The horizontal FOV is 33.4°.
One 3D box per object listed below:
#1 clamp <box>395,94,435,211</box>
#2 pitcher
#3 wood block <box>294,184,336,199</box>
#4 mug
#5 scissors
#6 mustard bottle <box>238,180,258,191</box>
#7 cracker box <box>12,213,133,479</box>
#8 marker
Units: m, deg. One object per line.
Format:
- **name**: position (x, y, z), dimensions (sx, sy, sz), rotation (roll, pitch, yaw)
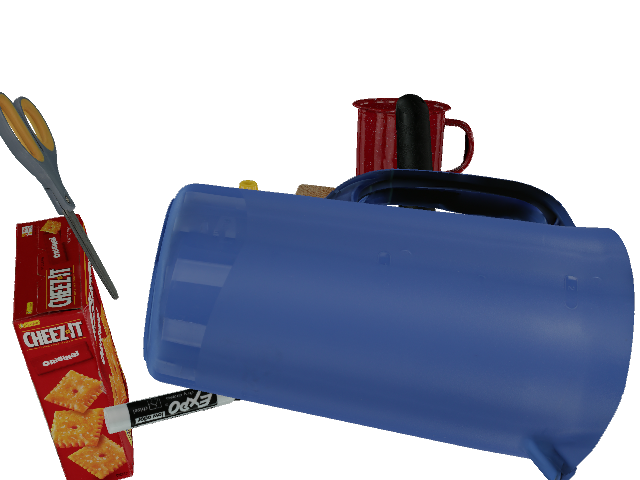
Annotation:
- **clamp**: position (0.074, 0.004, 0.814), dimensions (0.036, 0.210, 0.165), rotation (-3, -42, -22)
- **pitcher**: position (0.034, 0.032, 0.582), dimensions (0.242, 0.145, 0.149), rotation (10, 8, -3)
- **wood block**: position (0.002, 0.041, 1.391), dimensions (0.090, 0.206, 0.090), rotation (8, 23, 6)
- **mug**: position (0.088, -0.089, 1.018), dimensions (0.117, 0.081, 0.093), rotation (3, 15, 4)
- **scissors**: position (-0.229, -0.047, 0.943), dimensions (0.016, 0.201, 0.096), rotation (-26, 23, 9)
- **mustard bottle**: position (-0.079, 0.027, 1.148), dimensions (0.058, 0.192, 0.096), rotation (24, 31, 39)
- **cracker box**: position (-0.238, 0.107, 1.038), dimensions (0.072, 0.214, 0.164), rotation (-11, 35, -8)
- **marker**: position (-0.094, 0.115, 0.768), dimensions (0.121, 0.020, 0.020), rotation (-11, 4, -19)
